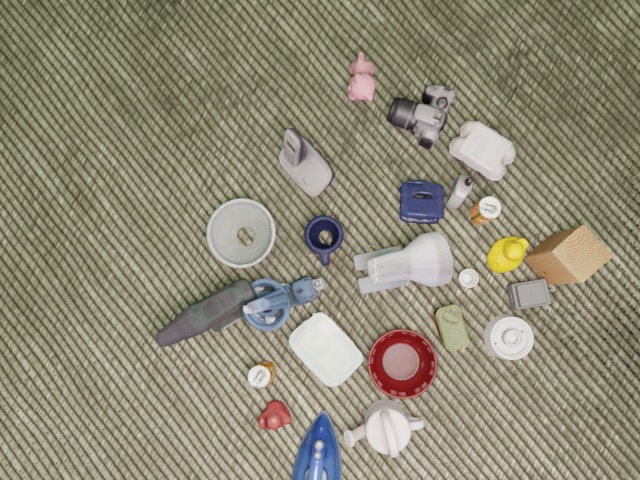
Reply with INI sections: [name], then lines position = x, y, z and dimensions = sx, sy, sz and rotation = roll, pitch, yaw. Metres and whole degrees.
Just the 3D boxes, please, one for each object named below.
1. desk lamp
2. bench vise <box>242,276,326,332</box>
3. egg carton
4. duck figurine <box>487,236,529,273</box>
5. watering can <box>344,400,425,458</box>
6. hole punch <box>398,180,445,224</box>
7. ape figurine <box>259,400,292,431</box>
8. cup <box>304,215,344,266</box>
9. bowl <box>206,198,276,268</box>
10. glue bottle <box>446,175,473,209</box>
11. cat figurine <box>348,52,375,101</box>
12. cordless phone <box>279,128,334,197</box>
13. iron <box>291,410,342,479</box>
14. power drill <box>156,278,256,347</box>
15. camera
[desk lamp]
position = 0.183, 0.060, 1.291
dimensions = 0.203, 0.213, 0.118
rotation = -13, 84, 2
[bench vise]
position = -0.097, 0.124, 1.296
dimensions = 0.207, 0.220, 0.121
rotation = -39, 84, -1
[egg carton]
position = 0.392, -0.217, 1.378
dimensions = 0.150, 0.069, 0.107
rotation = 33, 87, 6
[duck figurine]
position = 0.444, 0.033, 1.344
dimensions = 0.104, 0.086, 0.077
rotation = -39, 84, -1
[watering can]
position = 0.143, 0.425, 1.269
dimensions = 0.173, 0.194, 0.101
rotation = -33, 84, 0
[hole punch]
position = 0.240, -0.093, 1.364
dimensions = 0.108, 0.091, 0.101
rotation = 4, 85, 4
[ape figurine]
position = -0.106, 0.417, 1.334
dimensions = 0.077, 0.092, 0.076
rotation = 10, 85, 4
[cup]
position = 0.013, 0.005, 1.365
dimensions = 0.091, 0.095, 0.118
rotation = -4, 84, 3
[bowl]
position = -0.185, -0.014, 1.387
dimensions = 0.167, 0.075, 0.167
rotation = 0, 85, 3
[glue bottle]
position = 0.328, -0.120, 1.321
dimensions = 0.037, 0.173, 0.078
rotation = 23, 86, 5
[cat figurine]
position = 0.101, -0.390, 1.386
dimensions = 0.067, 0.118, 0.128
rotation = -1, 85, 3
[cordless phone]
position = -0.035, -0.186, 1.340
dimensions = 0.094, 0.185, 0.147
rotation = -44, 84, -1
[iron]
position = -0.009, 0.528, 1.293
dimensions = 0.118, 0.141, 0.258
rotation = 5, 85, 4
[power drill]
position = -0.244, 0.168, 1.306
dimensions = 0.229, 0.208, 0.075
rotation = -33, 83, 0
[camera]
position = 0.240, -0.312, 1.380
dimensions = 0.136, 0.101, 0.143
rotation = 21, 86, 5
